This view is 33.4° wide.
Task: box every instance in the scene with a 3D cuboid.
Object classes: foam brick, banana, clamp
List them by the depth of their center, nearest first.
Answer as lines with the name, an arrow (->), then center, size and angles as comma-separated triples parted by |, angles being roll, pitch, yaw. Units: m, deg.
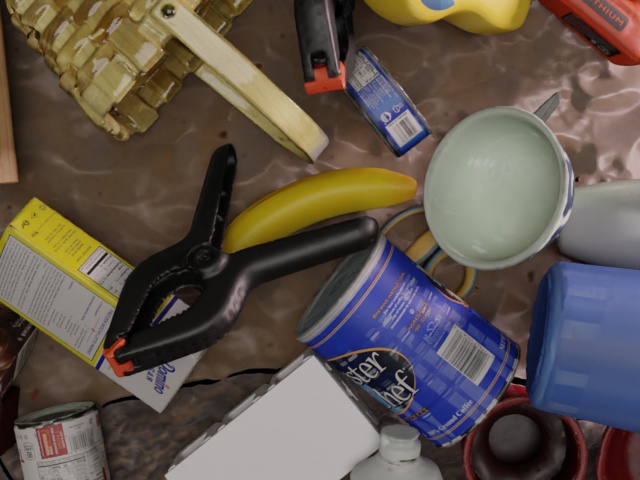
clamp -> 0.001, -0.184, 0.761 | 0.039, 0.171, 0.120 | -15, 138, 20
clamp -> -0.069, 0.023, 0.776 | 0.165, 0.036, 0.209 | 21, 58, 31
banana -> -0.019, -0.011, 0.852 | 0.198, 0.037, 0.069 | -35, 107, 4
foam brick -> -0.288, 0.143, 0.859 | 0.078, 0.053, 0.051 | 6, 94, 2

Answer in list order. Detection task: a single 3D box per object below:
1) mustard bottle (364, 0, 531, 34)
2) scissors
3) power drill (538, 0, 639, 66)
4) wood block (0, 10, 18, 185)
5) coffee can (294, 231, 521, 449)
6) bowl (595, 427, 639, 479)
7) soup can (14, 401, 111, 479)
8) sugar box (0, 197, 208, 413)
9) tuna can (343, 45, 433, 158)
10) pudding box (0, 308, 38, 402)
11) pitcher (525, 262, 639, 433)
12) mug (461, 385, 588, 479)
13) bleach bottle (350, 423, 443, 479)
mustard bottle -> 0.075, -0.203, 0.768 | 0.191, 0.058, 0.096 | -5, 95, -42
scissors -> 0.133, -0.023, 0.855 | 0.202, 0.016, 0.096 | -34, 94, 4
power drill -> 0.250, -0.243, 0.816 | 0.184, 0.057, 0.188 | 40, 94, -2
wood block -> -0.298, -0.140, 0.806 | 0.091, 0.090, 0.206 | -2, 95, 43
coffee can -> 0.066, 0.076, 0.813 | 0.140, 0.103, 0.103 | 39, 94, -7
bowl -> 0.293, 0.176, 0.844 | 0.162, 0.055, 0.162 | 0, 93, 1
soup can -> -0.201, 0.187, 0.852 | 0.068, 0.068, 0.102 | -11, 93, 2
sugar box -> -0.172, 0.053, 0.833 | 0.176, 0.048, 0.093 | 34, 136, -3
tuna can -> 0.047, -0.105, 0.817 | 0.034, 0.086, 0.086 | -38, 92, 5
pudding box -> -0.282, 0.092, 0.825 | 0.090, 0.113, 0.039 | 19, 120, -1
pitcher -> 0.272, 0.092, 0.743 | 0.243, 0.149, 0.145 | 9, 81, 6
mug -> 0.151, 0.171, 0.834 | 0.093, 0.081, 0.117 | 11, 94, 1
bleach bottle -> 0.044, 0.260, 0.823 | 0.102, 0.068, 0.251 | 3, 108, -2
